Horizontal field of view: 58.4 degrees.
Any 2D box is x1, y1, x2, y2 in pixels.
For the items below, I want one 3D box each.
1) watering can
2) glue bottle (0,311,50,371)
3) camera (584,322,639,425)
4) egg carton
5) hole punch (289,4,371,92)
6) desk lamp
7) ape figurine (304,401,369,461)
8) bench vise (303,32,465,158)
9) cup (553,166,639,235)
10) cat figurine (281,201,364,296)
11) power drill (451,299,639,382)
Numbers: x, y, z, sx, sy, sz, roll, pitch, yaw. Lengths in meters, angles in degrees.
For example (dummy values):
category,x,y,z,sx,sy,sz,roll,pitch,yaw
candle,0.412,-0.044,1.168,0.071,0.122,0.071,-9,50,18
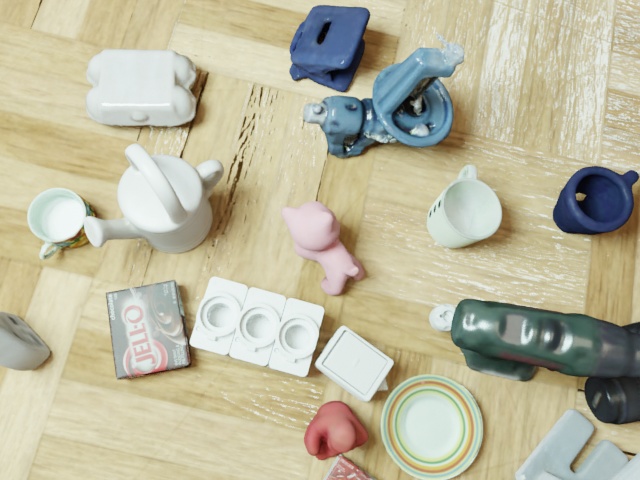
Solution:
category,x,y,z,sx,sy,sz,roll,pitch,yaw
watering can,-0.196,-0.047,0.693,0.101,0.194,0.173,33,76,4
glue bottle,-0.371,0.111,0.650,0.037,0.173,0.078,-43,83,-13
camera,0.419,0.178,0.736,0.137,0.101,0.143,-8,77,-6
egg carton,-0.246,-0.208,0.793,0.150,0.069,0.107,-2,76,-5
hole punch,0.012,-0.283,0.822,0.101,0.091,0.109,20,75,1
desk lamp,0.301,0.296,0.639,0.118,0.213,0.203,42,77,7
ape figurine,0.022,0.235,0.694,0.078,0.092,0.076,11,75,-2
bench vise,0.091,-0.170,0.734,0.207,0.219,0.121,-23,79,-10
cup,0.375,-0.052,0.793,0.118,0.095,0.091,-33,81,-11
cat figurine,0.007,0.003,0.737,0.067,0.117,0.128,-38,82,-12
power drill,0.258,0.125,0.680,0.229,0.208,0.076,12,75,-1
